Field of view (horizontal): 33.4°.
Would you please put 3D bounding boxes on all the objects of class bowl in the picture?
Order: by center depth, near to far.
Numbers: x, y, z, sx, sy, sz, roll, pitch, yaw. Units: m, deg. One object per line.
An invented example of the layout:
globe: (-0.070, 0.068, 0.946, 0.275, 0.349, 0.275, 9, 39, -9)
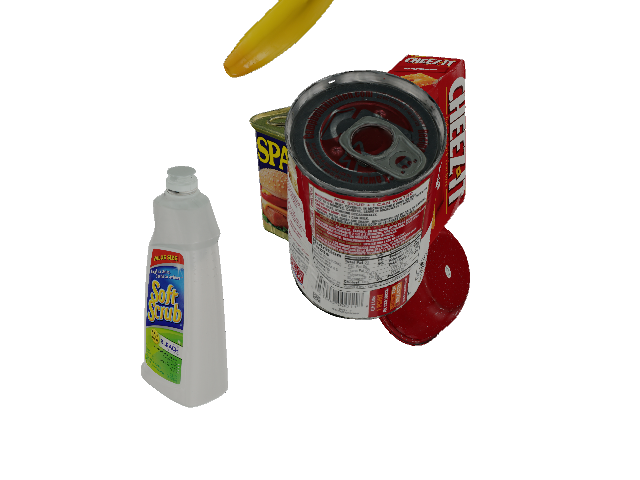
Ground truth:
bowl: (0.124, 0.039, 1.227, 0.055, 0.162, 0.161, -11, -7, 41)

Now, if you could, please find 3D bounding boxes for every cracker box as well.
cracker box: (0.083, -0.074, 1.044, 0.072, 0.164, 0.213, 9, 28, 22)

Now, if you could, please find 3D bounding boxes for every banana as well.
banana: (-0.019, -0.206, 0.912, 0.070, 0.197, 0.037, -17, -55, 38)

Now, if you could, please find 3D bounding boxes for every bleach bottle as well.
bleach bottle: (-0.143, 0.042, 1.097, 0.067, 0.251, 0.103, -21, 34, -38)

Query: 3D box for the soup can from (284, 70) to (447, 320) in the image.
soup can: (0.019, -0.017, 0.483, 0.068, 0.068, 0.102, 0, -35, 0)

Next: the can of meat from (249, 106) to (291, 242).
can of meat: (-0.004, -0.043, 0.758, 0.057, 0.084, 0.102, -18, 26, -31)
